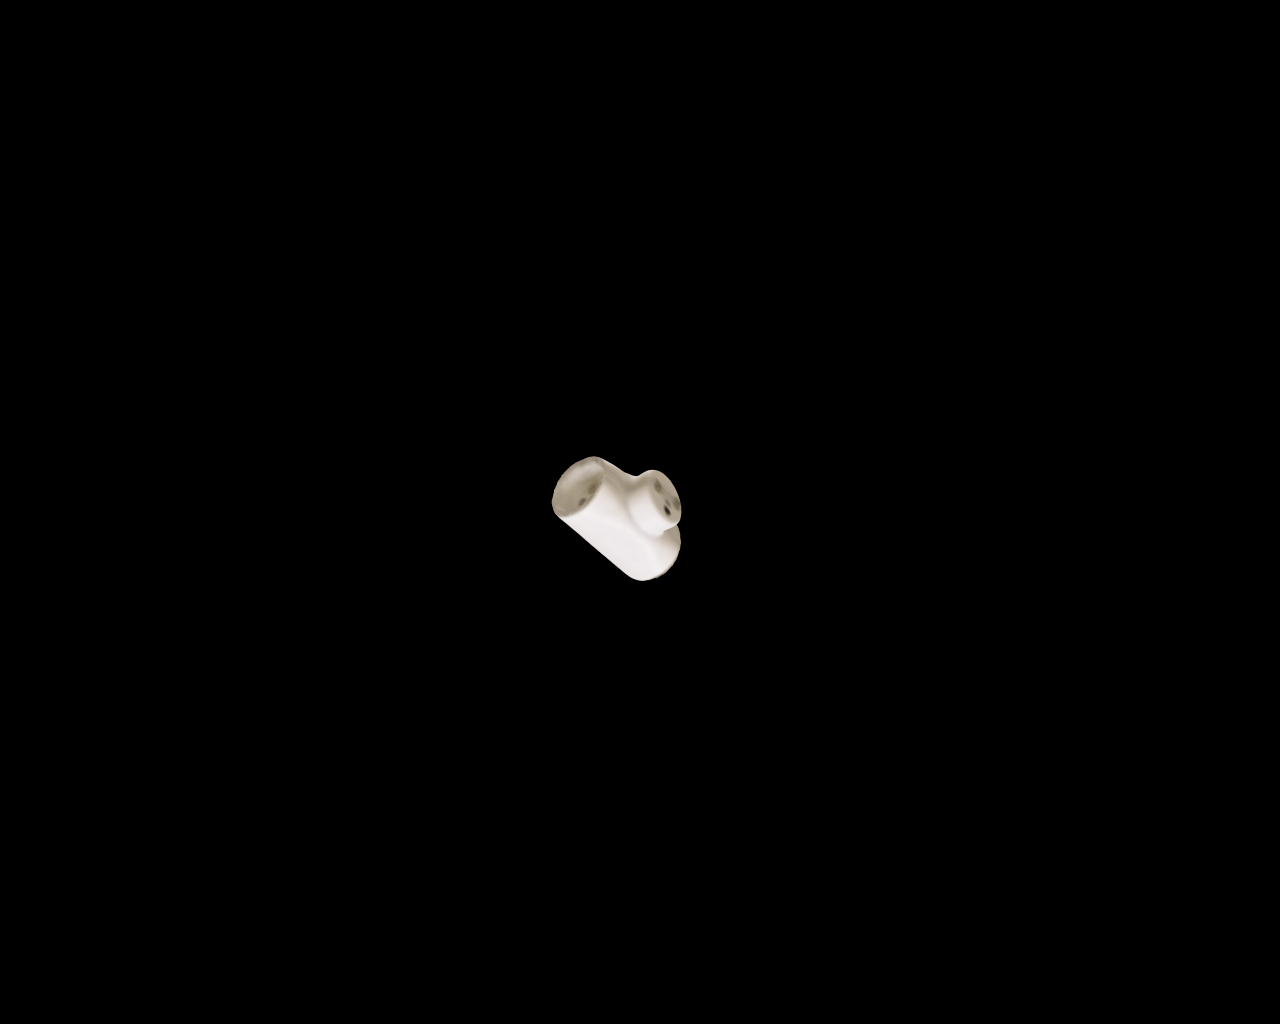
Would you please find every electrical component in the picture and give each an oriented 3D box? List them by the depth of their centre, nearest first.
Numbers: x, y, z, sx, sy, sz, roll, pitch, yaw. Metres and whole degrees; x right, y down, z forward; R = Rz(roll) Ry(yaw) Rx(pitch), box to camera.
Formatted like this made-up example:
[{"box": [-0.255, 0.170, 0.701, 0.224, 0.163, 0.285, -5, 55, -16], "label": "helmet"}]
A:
[{"box": [0.001, -0.003, 0.650, 0.079, 0.044, 0.077, -27, -49, 26], "label": "electrical component"}]
